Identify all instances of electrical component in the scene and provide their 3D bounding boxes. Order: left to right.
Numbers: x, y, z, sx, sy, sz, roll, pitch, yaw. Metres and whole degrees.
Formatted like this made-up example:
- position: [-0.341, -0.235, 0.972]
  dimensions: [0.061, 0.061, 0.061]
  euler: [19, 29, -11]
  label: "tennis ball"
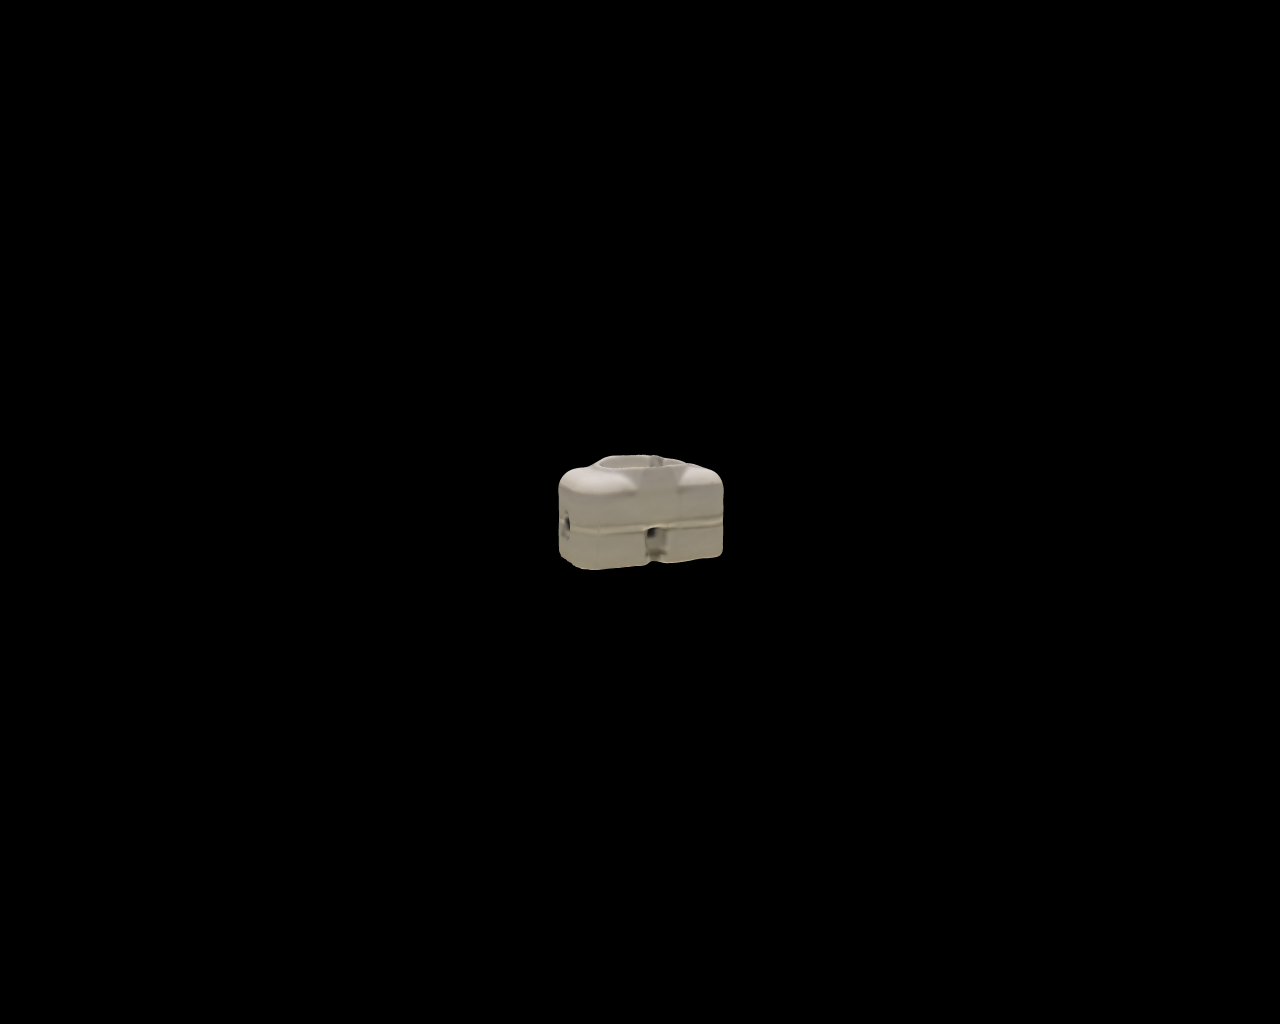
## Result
- position: [0.001, -0.003, 0.650]
  dimensions: [0.095, 0.059, 0.054]
  euler: [-4, 12, -20]
  label: "electrical component"
